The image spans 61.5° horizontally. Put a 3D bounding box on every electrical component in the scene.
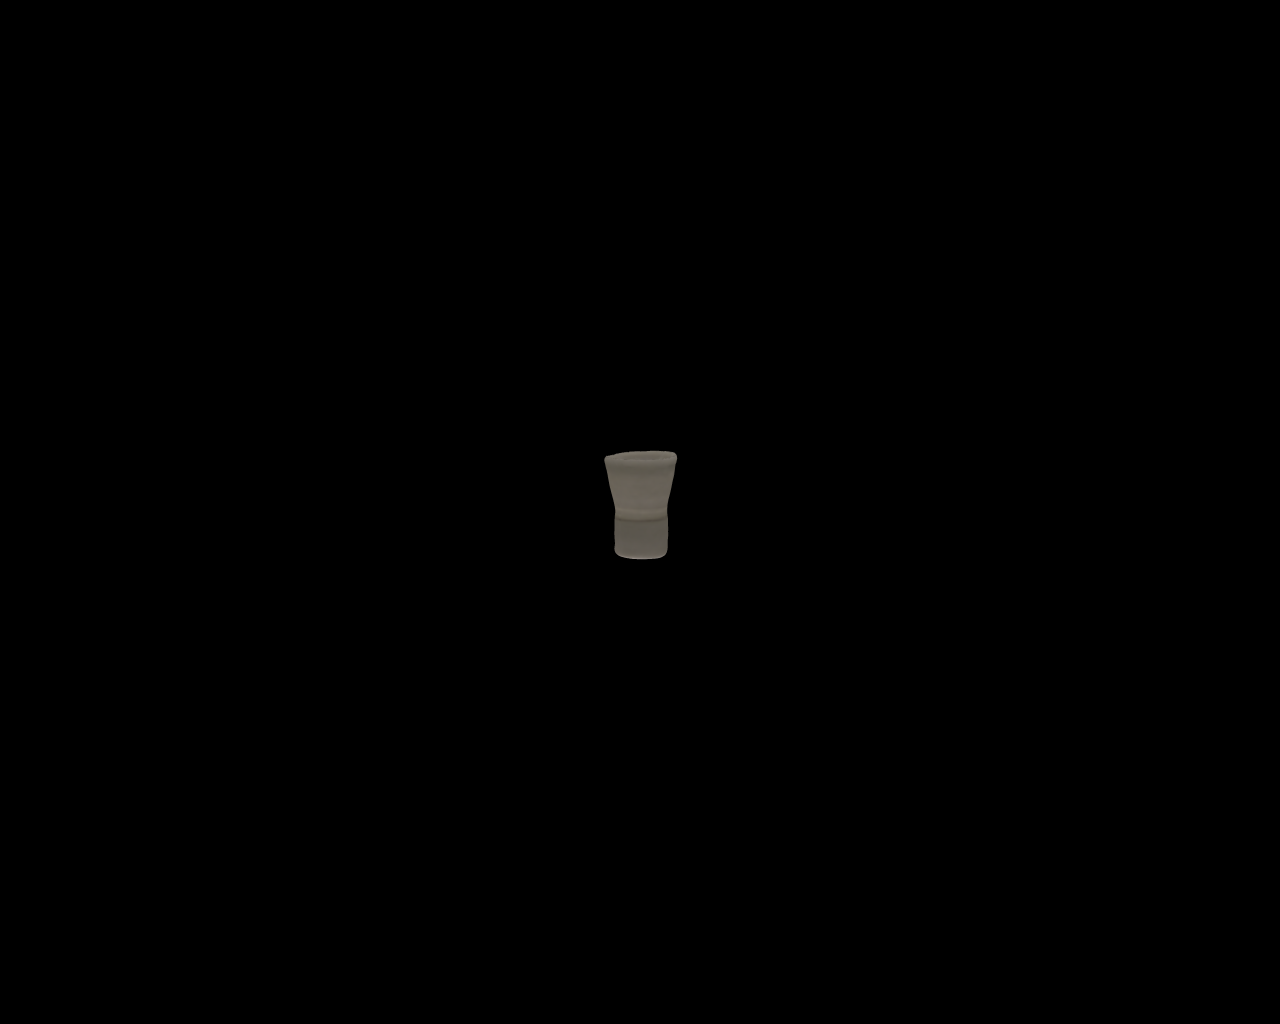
[{"bbox_3d":[0.001,-0.003,0.650,0.044,0.065,0.044,0,10,0],"label":"electrical component"}]
